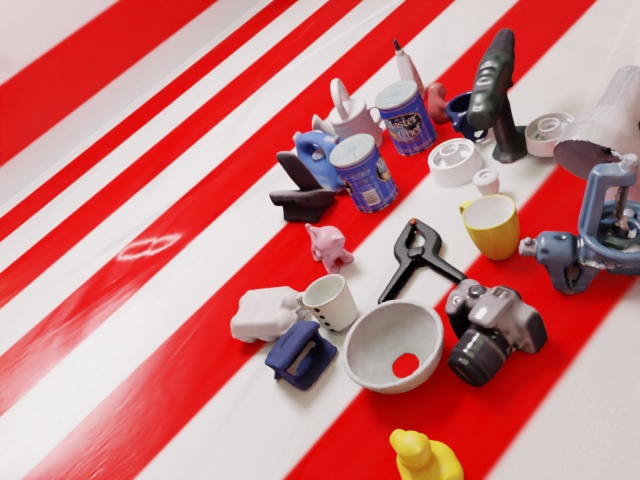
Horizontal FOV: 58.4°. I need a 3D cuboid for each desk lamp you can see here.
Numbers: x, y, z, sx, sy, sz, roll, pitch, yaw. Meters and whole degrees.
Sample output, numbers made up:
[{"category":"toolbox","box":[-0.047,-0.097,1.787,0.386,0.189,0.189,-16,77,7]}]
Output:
[{"category":"desk lamp","box":[0.472,-0.148,0.899,0.117,0.214,0.203,19,60,47]}]

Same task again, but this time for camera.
[{"category":"camera","box":[0.235,0.135,0.844,0.137,0.101,0.142,-46,38,-18]}]

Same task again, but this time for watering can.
[{"category":"watering can","box":[0.065,-0.299,1.398,0.173,0.195,0.100,-29,36,6]}]

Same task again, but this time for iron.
[{"category":"iron","box":[0.001,-0.210,1.386,0.119,0.142,0.257,-47,38,-18]}]

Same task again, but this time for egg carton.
[{"category":"egg carton","box":[-0.099,0.146,1.107,0.150,0.070,0.107,-10,42,29]}]

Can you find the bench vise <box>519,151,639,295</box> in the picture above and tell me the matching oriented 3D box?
[{"category":"bench vise","box":[0.386,-0.013,0.801,0.207,0.220,0.121,-23,37,13]}]

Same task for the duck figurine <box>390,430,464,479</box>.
[{"category":"duck figurine","box":[0.134,0.288,0.753,0.077,0.086,0.104,-45,38,-16]}]

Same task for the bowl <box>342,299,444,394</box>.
[{"category":"bowl","box":[0.123,0.178,0.899,0.167,0.075,0.167,-20,38,17]}]

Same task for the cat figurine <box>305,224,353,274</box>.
[{"category":"cat figurine","box":[0.011,0.004,1.150,0.067,0.118,0.127,-40,36,-9]}]

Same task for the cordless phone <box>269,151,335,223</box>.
[{"category":"cordless phone","box":[-0.064,-0.134,1.309,0.147,0.186,0.094,0,47,37]}]

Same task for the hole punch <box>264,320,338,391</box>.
[{"category":"hole punch","box":[-0.044,0.191,0.996,0.100,0.091,0.109,16,58,46]}]

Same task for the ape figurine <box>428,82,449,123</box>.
[{"category":"ape figurine","box":[0.285,-0.332,1.358,0.076,0.092,0.077,-31,36,3]}]

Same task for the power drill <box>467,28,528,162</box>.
[{"category":"power drill","box":[0.360,-0.272,1.132,0.075,0.209,0.230,1,48,38]}]

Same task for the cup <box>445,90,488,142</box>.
[{"category":"cup","box":[0.322,-0.252,1.234,0.091,0.095,0.118,3,49,39]}]

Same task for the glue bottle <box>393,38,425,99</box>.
[{"category":"glue bottle","box":[0.221,-0.435,1.457,0.037,0.174,0.078,-12,41,26]}]
